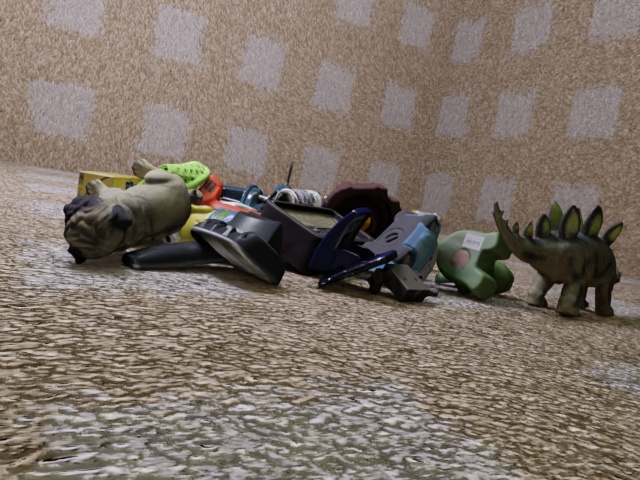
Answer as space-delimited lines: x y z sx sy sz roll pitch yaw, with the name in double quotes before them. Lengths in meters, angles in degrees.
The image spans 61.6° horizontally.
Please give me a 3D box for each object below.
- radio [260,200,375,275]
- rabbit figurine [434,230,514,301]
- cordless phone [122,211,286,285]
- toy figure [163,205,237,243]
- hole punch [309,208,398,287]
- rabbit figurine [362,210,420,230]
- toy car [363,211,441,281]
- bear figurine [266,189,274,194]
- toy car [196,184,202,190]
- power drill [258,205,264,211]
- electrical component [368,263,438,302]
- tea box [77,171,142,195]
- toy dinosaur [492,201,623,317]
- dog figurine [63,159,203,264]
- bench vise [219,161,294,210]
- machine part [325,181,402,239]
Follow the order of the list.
"radio" -0.002 -0.003 0.957 0.131 0.073 0.229 36 17 26
"rabbit figurine" 0.287 0.060 0.997 0.159 0.121 0.170 6 -18 44
"cordless phone" -0.151 0.019 0.707 0.184 0.088 0.147 -8 17 -39
"toy figure" -0.172 -0.011 0.866 0.180 0.082 0.089 4 -15 17
"hole punch" 0.041 0.011 0.799 0.116 0.092 0.142 -25 0 16
"rabbit figurine" 0.149 -0.022 1.243 0.173 0.122 0.162 26 -13 -2
"toy car" 0.151 0.025 0.940 0.109 0.161 0.102 10 -41 53
"bear figurine" -0.075 -0.057 1.498 0.196 0.132 0.120 29 9 7
"toy car" -0.273 -0.086 1.087 0.089 0.053 0.202 -5 51 -18
"power drill" -0.031 -0.020 1.211 0.207 0.086 0.232 -2 22 -45
"electrical component" 0.121 0.067 0.814 0.102 0.045 0.078 1 38 -45
"tea box" -0.413 -0.083 1.062 0.068 0.098 0.169 10 7 0
"toy dinosaur" 0.439 0.032 0.960 0.471 0.198 0.105 8 2 -40
"dog figurine" -0.238 -0.033 0.712 0.172 0.121 0.191 -26 19 -10
"bench vise" -0.173 -0.103 1.368 0.241 0.128 0.224 14 45 13
"machine part" 0.083 -0.038 1.114 0.179 0.179 0.056 10 16 -8
